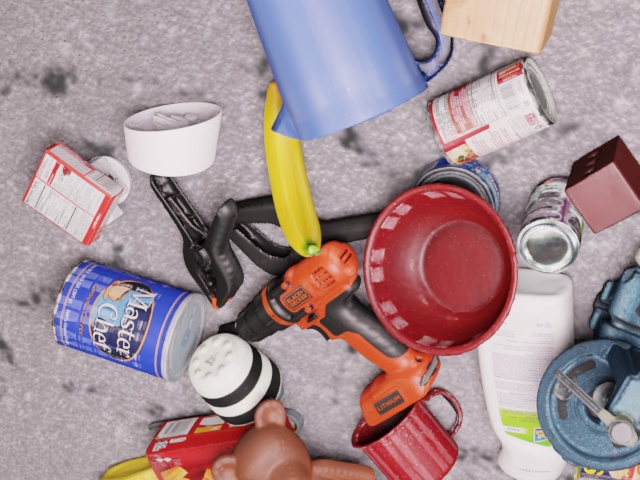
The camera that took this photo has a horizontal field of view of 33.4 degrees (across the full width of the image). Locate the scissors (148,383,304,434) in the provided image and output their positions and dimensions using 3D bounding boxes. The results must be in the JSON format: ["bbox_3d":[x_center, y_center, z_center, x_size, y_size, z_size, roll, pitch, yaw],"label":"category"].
[{"bbox_3d":[-0.117,0.193,1.247,0.202,0.016,0.096,3,115,18],"label":"scissors"}]

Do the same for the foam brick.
[{"bbox_3d":[0.261,-0.051,0.971,0.053,0.078,0.051,-32,100,28],"label":"foam brick"}]

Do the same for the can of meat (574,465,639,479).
[{"bbox_3d":[0.301,0.195,1.074,0.084,0.057,0.102,3,113,16],"label":"can of meat"}]

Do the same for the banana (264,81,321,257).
[{"bbox_3d":[-0.026,-0.061,1.057,0.070,0.037,0.198,125,135,-56],"label":"banana"}]

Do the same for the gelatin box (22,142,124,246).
[{"bbox_3d":[-0.260,-0.048,1.123,0.089,0.030,0.073,35,121,3],"label":"gelatin box"}]

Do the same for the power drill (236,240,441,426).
[{"bbox_3d":[0.018,0.105,1.107,0.187,0.057,0.185,45,134,-8],"label":"power drill"}]

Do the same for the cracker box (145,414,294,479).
[{"bbox_3d":[-0.085,0.304,1.242,0.164,0.072,0.213,-13,113,24],"label":"cracker box"}]

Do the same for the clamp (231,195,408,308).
[{"bbox_3d":[-0.007,0.001,1.111,0.210,0.036,0.165,27,127,9],"label":"clamp"}]

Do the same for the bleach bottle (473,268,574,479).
[{"bbox_3d":[0.206,0.154,1.089,0.103,0.068,0.251,5,116,21],"label":"bleach bottle"}]

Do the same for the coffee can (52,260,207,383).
[{"bbox_3d":[-0.211,0.090,1.189,0.140,0.102,0.103,16,116,13],"label":"coffee can"}]

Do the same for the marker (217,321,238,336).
[{"bbox_3d":[-0.064,0.086,1.182,0.121,0.020,0.020,-23,103,27],"label":"marker"}]

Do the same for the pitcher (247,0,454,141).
[{"bbox_3d":[0.005,-0.224,0.971,0.145,0.149,0.243,-10,107,49],"label":"pitcher"}]

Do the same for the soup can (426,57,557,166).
[{"bbox_3d":[0.158,-0.118,0.985,0.102,0.068,0.068,-23,103,26],"label":"soup can"}]

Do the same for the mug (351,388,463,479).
[{"bbox_3d":[0.103,0.210,1.143,0.117,0.093,0.081,-41,101,-7],"label":"mug"}]

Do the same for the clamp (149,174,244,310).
[{"bbox_3d":[-0.113,0.006,1.125,0.120,0.039,0.171,23,143,46],"label":"clamp"}]

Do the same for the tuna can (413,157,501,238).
[{"bbox_3d":[0.133,-0.038,1.048,0.086,0.033,0.086,7,114,17],"label":"tuna can"}]

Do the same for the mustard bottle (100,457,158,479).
[{"bbox_3d":[-0.196,0.364,1.327,0.096,0.058,0.191,-18,105,23],"label":"mustard bottle"}]

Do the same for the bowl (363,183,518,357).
[{"bbox_3d":[0.122,0.027,1.010,0.162,0.055,0.162,2,94,34],"label":"bowl"}]

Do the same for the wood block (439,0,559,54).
[{"bbox_3d":[0.171,-0.274,0.901,0.090,0.090,0.206,15,116,14],"label":"wood block"}]
